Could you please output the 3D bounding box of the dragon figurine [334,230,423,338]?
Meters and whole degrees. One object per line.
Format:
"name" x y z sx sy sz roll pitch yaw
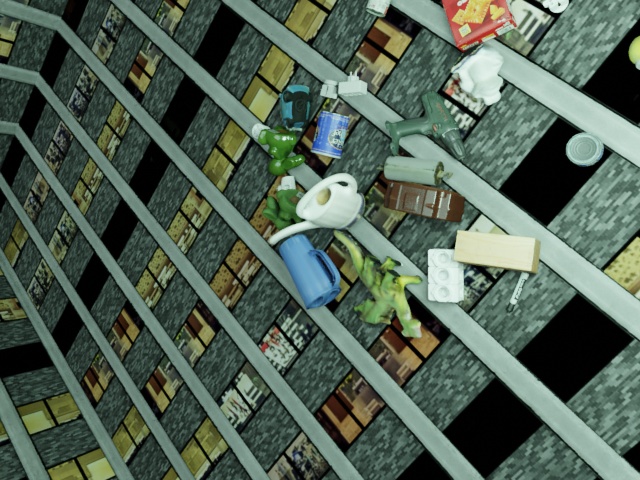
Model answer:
"dragon figurine" 0.169 0.161 1.633 0.415 0.123 0.239 35 116 29

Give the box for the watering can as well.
"watering can" 0.005 -0.084 1.670 0.342 0.223 0.106 -44 49 27

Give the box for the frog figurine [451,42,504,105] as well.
"frog figurine" 0.464 -0.469 1.460 0.136 0.125 0.158 -42 105 18
